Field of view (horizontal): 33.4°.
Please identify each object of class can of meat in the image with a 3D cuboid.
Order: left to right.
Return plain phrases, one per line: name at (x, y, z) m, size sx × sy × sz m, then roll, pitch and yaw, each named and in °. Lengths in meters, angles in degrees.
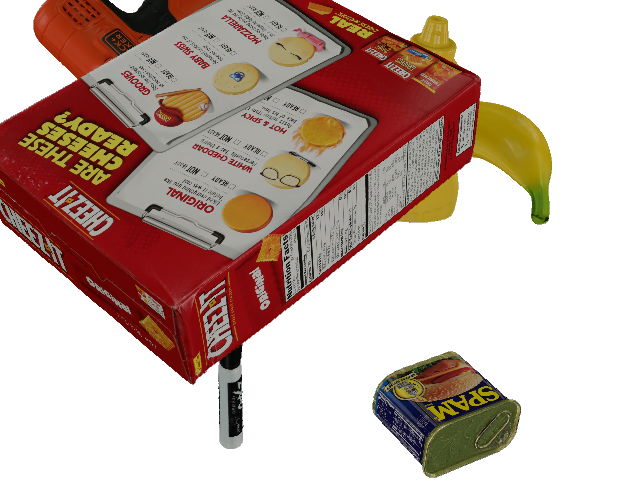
can of meat at (0.108, 0.148, 0.932) m, size 0.101 × 0.057 × 0.084 m, roll -15°, pitch 36°, yaw -28°

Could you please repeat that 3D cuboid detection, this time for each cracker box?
cracker box at (-0.045, -0.046, 0.571) m, size 0.164 × 0.072 × 0.213 m, roll 35°, pitch 58°, yaw 30°

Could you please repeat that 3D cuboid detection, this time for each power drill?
power drill at (-0.084, -0.135, 0.773) m, size 0.187 × 0.184 × 0.057 m, roll -46°, pitch 0°, yaw -42°

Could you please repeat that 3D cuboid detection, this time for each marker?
marker at (-0.068, 0.114, 0.809) m, size 0.020 × 0.121 × 0.020 m, roll 2°, pitch 42°, yaw -2°

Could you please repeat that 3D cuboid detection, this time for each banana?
banana at (0.088, -0.063, 0.715) m, size 0.037 × 0.069 × 0.198 m, roll 39°, pitch -11°, yaw -34°

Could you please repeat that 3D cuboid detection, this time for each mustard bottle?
mustard bottle at (0.089, -0.110, 0.967) m, size 0.096 × 0.192 × 0.058 m, roll 5°, pitch 32°, yaw -5°
